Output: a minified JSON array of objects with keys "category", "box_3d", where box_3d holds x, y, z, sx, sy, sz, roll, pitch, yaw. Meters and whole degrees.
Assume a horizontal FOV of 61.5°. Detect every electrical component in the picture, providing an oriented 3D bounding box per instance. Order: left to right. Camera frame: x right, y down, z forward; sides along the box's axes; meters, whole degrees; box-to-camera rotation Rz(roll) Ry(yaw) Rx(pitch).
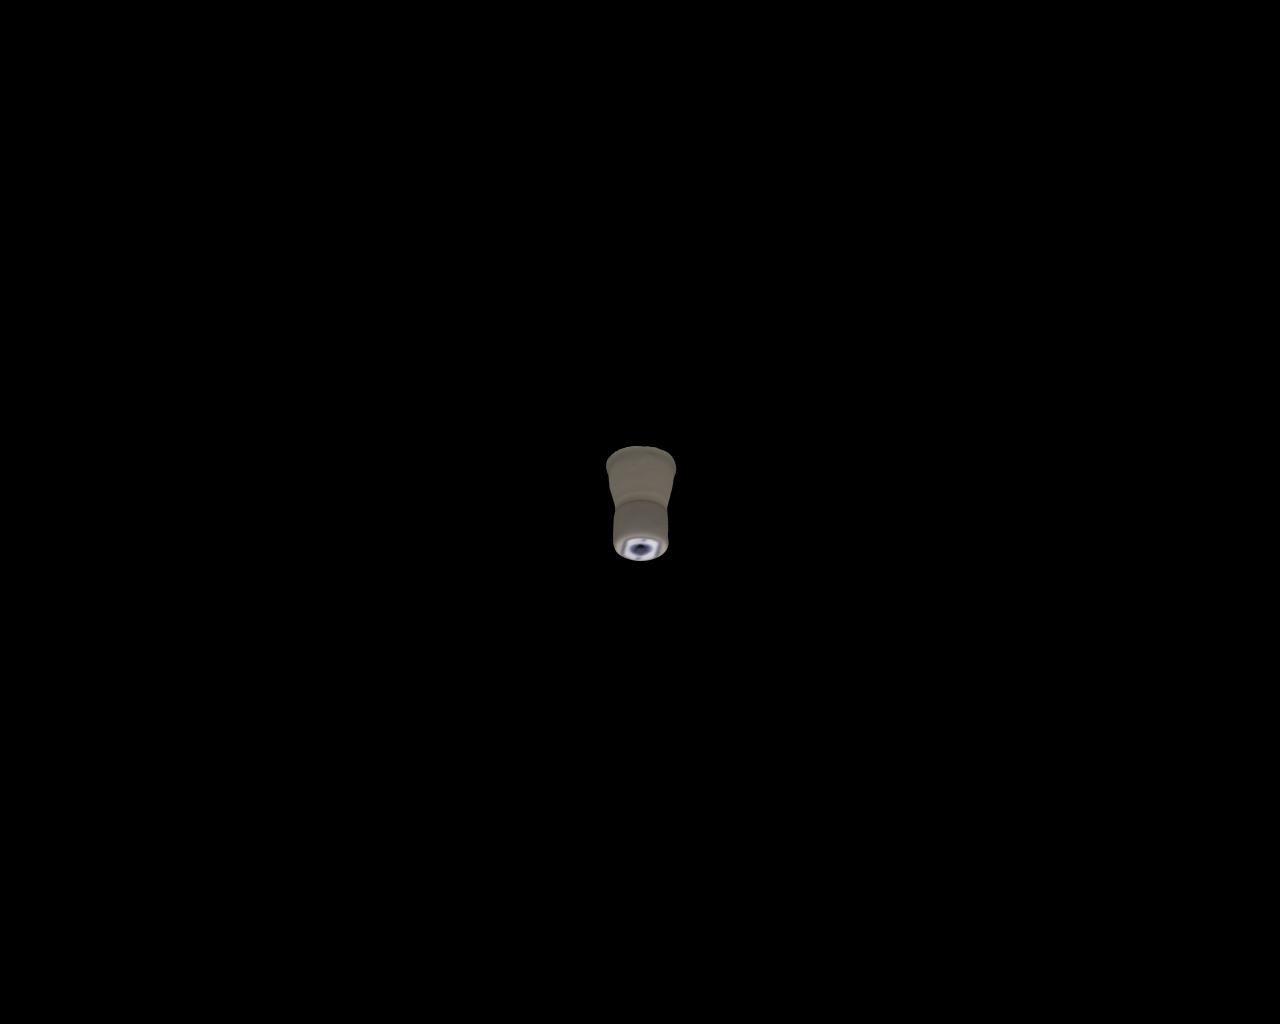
[{"category":"electrical component","box_3d":[0.001,-0.003,0.650,0.044,0.065,0.044,0,-33,0]}]
